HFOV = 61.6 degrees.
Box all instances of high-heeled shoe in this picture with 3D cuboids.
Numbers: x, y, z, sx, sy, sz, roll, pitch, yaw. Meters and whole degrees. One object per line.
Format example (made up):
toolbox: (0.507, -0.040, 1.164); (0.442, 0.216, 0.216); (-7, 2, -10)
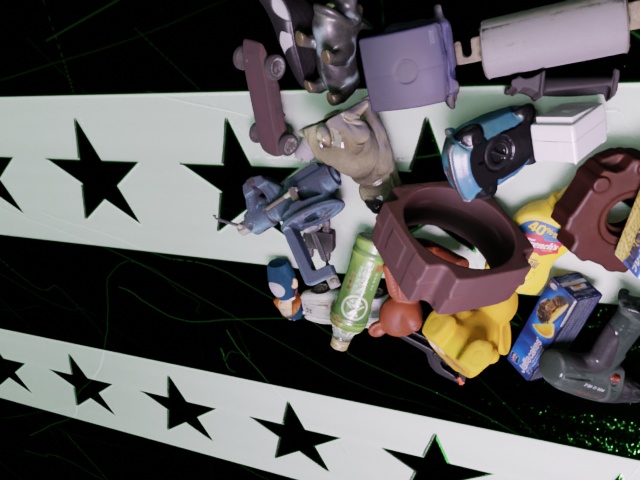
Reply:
high-heeled shoe: (-0.083, -0.352, 0.803); (0.145, 0.086, 0.248); (13, 126, 27)

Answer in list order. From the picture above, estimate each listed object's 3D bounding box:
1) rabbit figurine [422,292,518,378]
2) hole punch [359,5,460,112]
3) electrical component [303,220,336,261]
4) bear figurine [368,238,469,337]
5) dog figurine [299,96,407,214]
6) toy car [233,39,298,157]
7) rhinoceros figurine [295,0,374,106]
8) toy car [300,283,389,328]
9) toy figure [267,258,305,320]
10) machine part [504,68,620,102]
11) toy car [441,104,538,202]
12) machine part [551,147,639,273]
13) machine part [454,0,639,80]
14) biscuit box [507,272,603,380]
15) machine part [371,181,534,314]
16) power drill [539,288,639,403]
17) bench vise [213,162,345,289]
rabbit figurine: (0.282, 0.149, 0.918); (0.122, 0.173, 0.162); (31, 170, 42)
hole punch: (0.123, -0.241, 0.747); (0.116, 0.092, 0.142); (10, 123, 42)
electrical component: (-0.002, -0.003, 1.023); (0.063, 0.021, 0.093); (12, 125, 18)
bear figurine: (0.161, 0.100, 0.934); (0.120, 0.132, 0.195); (2, 109, -23)
dog figurine: (0.064, -0.111, 0.833); (0.121, 0.172, 0.190); (-13, 108, 43)
toy car: (-0.085, -0.228, 0.878); (0.089, 0.053, 0.201); (29, 142, 36)
rhinoceros figurine: (0.029, -0.286, 0.772); (0.073, 0.112, 0.190); (39, 149, 33)
toy car: (0.058, 0.132, 1.062); (0.202, 0.056, 0.073); (3, 122, 24)
toy figure: (-0.071, 0.109, 1.109); (0.064, 0.058, 0.154); (35, 145, 53)
machine part: (0.323, -0.204, 0.715); (0.139, 0.084, 0.039); (2, 91, 10)
toy car: (0.233, -0.135, 0.771); (0.103, 0.162, 0.109); (37, 157, 58)
machine part: (0.421, -0.038, 0.747); (0.179, 0.056, 0.179); (0, 118, 0)
machine part: (0.295, -0.259, 0.684); (0.243, 0.079, 0.079); (-5, 119, 26)
biscuit box: (0.389, 0.150, 0.904); (0.059, 0.063, 0.202); (-124, 35, -44)
machine part: (0.194, 0.007, 0.805); (0.087, 0.201, 0.201); (105, 148, -44)
power drill: (0.484, 0.179, 0.864); (0.232, 0.086, 0.207); (12, 128, -18)
bench vise: (-0.040, -0.017, 0.940); (0.224, 0.128, 0.240); (-26, 78, 11)
